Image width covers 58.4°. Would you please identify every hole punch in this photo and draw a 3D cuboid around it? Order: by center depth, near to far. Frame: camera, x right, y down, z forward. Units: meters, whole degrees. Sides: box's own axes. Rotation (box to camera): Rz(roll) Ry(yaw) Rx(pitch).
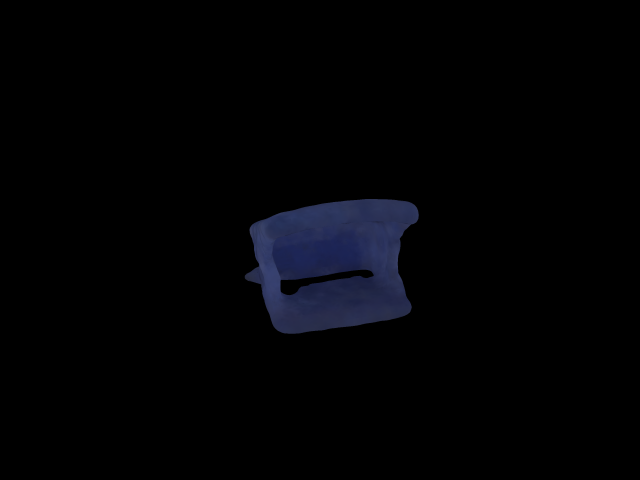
[{"bbox_3d":[0.004,0.001,0.400,0.109,0.091,0.101,-7,27,-14],"label":"hole punch"}]
